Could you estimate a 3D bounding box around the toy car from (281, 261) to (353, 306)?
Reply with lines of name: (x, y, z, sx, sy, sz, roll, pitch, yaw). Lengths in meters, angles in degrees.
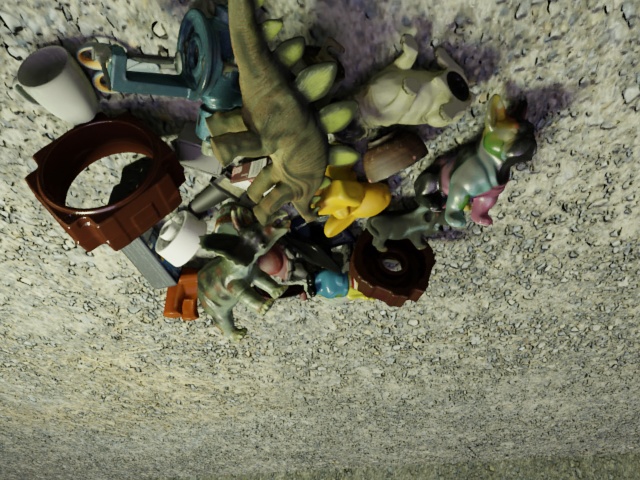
toy car: (0.003, 0.106, 1.258, 0.201, 0.056, 0.073, 26, 136, -29)

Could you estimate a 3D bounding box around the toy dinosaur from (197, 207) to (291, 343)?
toy dinosaur: (-0.184, 0.090, 1.080, 0.192, 0.131, 0.404, 44, 136, 1)

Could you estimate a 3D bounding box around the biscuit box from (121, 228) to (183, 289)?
biscuit box: (-0.364, 0.016, 1.113, 0.063, 0.059, 0.202, -14, 129, 17)

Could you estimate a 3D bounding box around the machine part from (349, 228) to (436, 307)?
machine part: (0.144, 0.051, 1.090, 0.179, 0.179, 0.056, 6, 144, -8)

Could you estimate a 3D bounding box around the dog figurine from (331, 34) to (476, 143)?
dog figurine: (0.121, -0.204, 0.838, 0.172, 0.121, 0.190, 25, 150, -24)

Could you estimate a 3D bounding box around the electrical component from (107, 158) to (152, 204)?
electrical component: (-0.318, -0.087, 0.961, 0.134, 0.115, 0.058, -20, 136, 22)

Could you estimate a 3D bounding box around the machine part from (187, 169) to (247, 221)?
machine part: (-0.198, -0.085, 1.028, 0.139, 0.039, 0.084, -31, 141, 31)

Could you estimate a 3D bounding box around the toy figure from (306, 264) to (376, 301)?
toy figure: (0.058, 0.087, 1.194, 0.180, 0.089, 0.082, -5, 116, -13)

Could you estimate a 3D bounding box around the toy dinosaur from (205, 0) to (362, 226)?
toy dinosaur: (-0.053, -0.164, 0.727, 0.199, 0.105, 0.470, -27, 145, -1)

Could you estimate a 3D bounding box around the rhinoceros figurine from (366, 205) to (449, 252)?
rhinoceros figurine: (0.184, -0.039, 1.051, 0.190, 0.073, 0.112, -8, 142, -1)

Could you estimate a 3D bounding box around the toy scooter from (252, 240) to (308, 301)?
toy scooter: (-0.090, 0.077, 1.160, 0.135, 0.075, 0.183, 9, 114, 7)

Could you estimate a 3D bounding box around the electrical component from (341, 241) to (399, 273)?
electrical component: (0.107, 0.037, 1.156, 0.119, 0.075, 0.047, 6, 142, -13)

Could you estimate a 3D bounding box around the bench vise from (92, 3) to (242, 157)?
bench vise: (-0.190, -0.222, 0.747, 0.240, 0.129, 0.223, -5, 137, -34)

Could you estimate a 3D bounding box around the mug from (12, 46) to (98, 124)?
mug: (-0.398, -0.222, 0.815, 0.110, 0.081, 0.107, -14, 150, 8)

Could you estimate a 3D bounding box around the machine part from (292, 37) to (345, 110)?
machine part: (-0.032, -0.209, 0.831, 0.079, 0.079, 0.243, 16, 140, -19)

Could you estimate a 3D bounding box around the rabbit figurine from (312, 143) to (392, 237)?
rabbit figurine: (0.052, -0.074, 0.981, 0.173, 0.122, 0.162, 5, 140, -39)

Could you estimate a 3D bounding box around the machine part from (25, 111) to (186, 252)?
machine part: (-0.335, -0.097, 0.849, 0.201, 0.202, 0.087, -41, 154, -19)

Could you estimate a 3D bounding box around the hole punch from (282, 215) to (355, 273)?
hole punch: (-0.002, -0.003, 1.106, 0.116, 0.092, 0.142, 16, 161, 42)

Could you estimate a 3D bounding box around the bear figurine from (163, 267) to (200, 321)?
bear figurine: (-0.241, 0.112, 1.217, 0.196, 0.132, 0.120, -3, 166, 12)

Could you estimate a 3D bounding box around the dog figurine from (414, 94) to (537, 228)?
dog figurine: (0.263, -0.139, 0.904, 0.108, 0.192, 0.219, 3, 116, -32)
